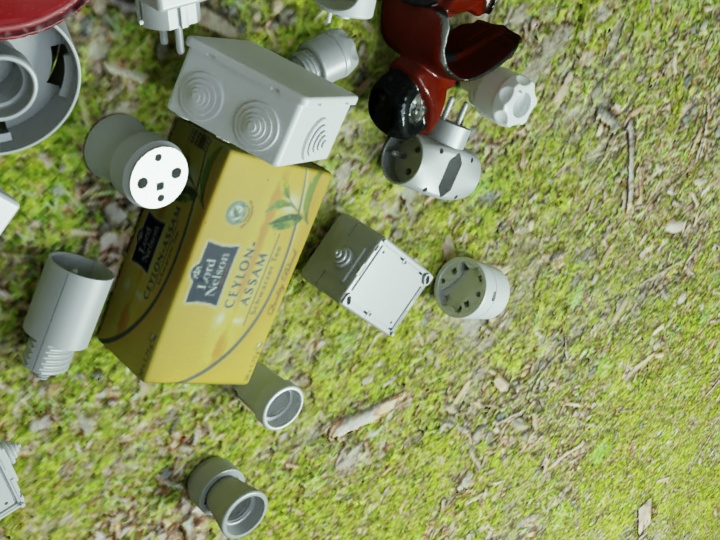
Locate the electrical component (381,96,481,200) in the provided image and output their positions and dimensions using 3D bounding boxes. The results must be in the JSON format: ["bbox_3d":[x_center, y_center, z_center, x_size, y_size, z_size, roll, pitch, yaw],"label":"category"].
[{"bbox_3d":[0.065,-0.100,0.863,0.077,0.043,0.079,9,109,-48],"label":"electrical component"}]

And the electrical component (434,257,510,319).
[{"bbox_3d":[0.103,0.018,0.974,0.047,0.055,0.055,11,108,-52],"label":"electrical component"}]

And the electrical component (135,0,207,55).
[{"bbox_3d":[-0.113,-0.164,0.625,0.047,0.066,0.076,-25,132,-31],"label":"electrical component"}]

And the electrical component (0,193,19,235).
[{"bbox_3d":[-0.238,-0.046,0.565,0.047,0.083,0.076,-55,140,-1],"label":"electrical component"}]

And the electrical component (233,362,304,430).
[{"bbox_3d":[-0.074,0.099,0.856,0.040,0.046,0.040,-25,131,-32],"label":"electrical component"}]

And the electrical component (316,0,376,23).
[{"bbox_3d":[-0.004,-0.205,0.726,0.040,0.040,0.078,-8,120,-42],"label":"electrical component"}]

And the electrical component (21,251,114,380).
[{"bbox_3d":[-0.193,0.033,0.694,0.043,0.043,0.081,10,108,-48],"label":"electrical component"}]

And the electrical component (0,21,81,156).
[{"bbox_3d":[-0.203,-0.115,0.588,0.099,0.064,0.099,-19,136,-20],"label":"electrical component"}]

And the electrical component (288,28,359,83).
[{"bbox_3d":[-0.033,-0.142,0.745,0.061,0.035,0.035,-31,134,-24],"label":"electrical component"}]

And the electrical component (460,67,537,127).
[{"bbox_3d":[0.108,-0.143,0.863,0.043,0.062,0.043,-26,132,-32],"label":"electrical component"}]

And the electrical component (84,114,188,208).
[{"bbox_3d":[-0.139,-0.068,0.671,0.045,0.055,0.045,-25,131,-32],"label":"electrical component"}]

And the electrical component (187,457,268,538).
[{"bbox_3d":[-0.108,0.183,0.871,0.045,0.055,0.045,-25,131,-32],"label":"electrical component"}]

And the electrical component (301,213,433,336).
[{"bbox_3d":[0.000,0.000,0.852,0.061,0.061,0.096,-56,140,-1],"label":"electrical component"}]

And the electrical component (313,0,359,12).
[{"bbox_3d":[-0.022,-0.217,0.657,0.064,0.099,0.099,-53,141,-14],"label":"electrical component"}]

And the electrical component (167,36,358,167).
[{"bbox_3d":[-0.062,-0.106,0.680,0.048,0.100,0.100,-65,166,17],"label":"electrical component"}]

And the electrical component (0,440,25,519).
[{"bbox_3d":[-0.262,0.131,0.677,0.096,0.061,0.061,-32,134,-27],"label":"electrical component"}]
